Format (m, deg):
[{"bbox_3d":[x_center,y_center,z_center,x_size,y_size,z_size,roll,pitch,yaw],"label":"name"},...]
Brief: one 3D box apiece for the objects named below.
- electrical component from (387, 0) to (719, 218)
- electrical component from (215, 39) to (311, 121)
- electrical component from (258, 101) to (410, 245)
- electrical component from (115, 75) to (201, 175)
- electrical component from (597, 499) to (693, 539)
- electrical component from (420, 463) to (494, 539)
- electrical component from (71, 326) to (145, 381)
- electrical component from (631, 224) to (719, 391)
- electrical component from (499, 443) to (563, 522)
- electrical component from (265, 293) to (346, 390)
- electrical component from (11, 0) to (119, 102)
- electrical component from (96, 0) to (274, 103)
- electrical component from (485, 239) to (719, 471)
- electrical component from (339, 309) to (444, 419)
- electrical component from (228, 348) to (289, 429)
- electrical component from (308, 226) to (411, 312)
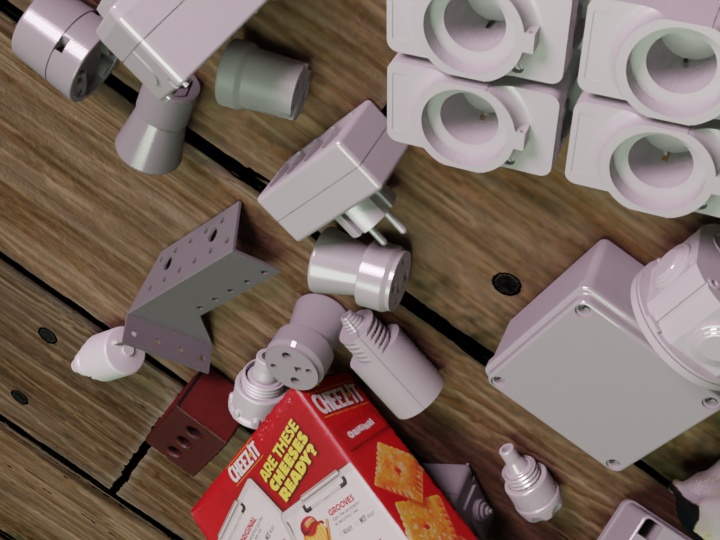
[{"bbox_3d":[0.107,-0.097,0.525,0.186,0.060,0.105,15,135,18],"label":"electrical component"},{"bbox_3d":[-0.056,-0.110,0.626,0.046,0.040,0.040,17,136,8],"label":"electrical component"},{"bbox_3d":[-0.004,-0.045,0.649,0.075,0.047,0.083,46,136,-15],"label":"electrical component"},{"bbox_3d":[-0.125,-0.097,0.678,0.044,0.044,0.065,32,133,0],"label":"electrical component"},{"bbox_3d":[0.204,0.234,0.741,0.109,0.108,0.056,34,178,-2],"label":"electrical component"},{"bbox_3d":[0.055,0.190,0.825,0.096,0.061,0.061,-5,126,34],"label":"electrical component"},{"bbox_3d":[-0.211,0.072,0.887,0.078,0.040,0.040,-18,119,40],"label":"electrical component"},{"bbox_3d":[0.190,0.019,0.574,0.080,0.080,0.051,36,133,-5],"label":"electrical component"},{"bbox_3d":[0.119,0.150,0.771,0.035,0.035,0.061,-15,118,39],"label":"electrical component"},{"bbox_3d":[-0.036,0.050,0.752,0.045,0.055,0.045,16,135,16],"label":"electrical component"},{"bbox_3d":[-0.179,-0.139,0.660,0.047,0.055,0.055,36,138,1],"label":"electrical component"},{"bbox_3d":[-0.090,-0.146,0.576,0.061,0.096,0.062,46,165,-15],"label":"electrical component"},{"bbox_3d":[0.151,0.054,0.645,0.109,0.056,0.108,36,138,-4],"label":"electrical component"},{"bbox_3d":[0.016,0.059,0.739,0.043,0.043,0.081,-25,114,43],"label":"electrical component"},{"bbox_3d":[-0.074,0.087,0.819,0.048,0.048,0.062,22,130,10],"label":"electrical component"},{"bbox_3d":[0.000,0.000,0.692,0.055,0.045,0.045,16,136,17],"label":"electrical component"}]
